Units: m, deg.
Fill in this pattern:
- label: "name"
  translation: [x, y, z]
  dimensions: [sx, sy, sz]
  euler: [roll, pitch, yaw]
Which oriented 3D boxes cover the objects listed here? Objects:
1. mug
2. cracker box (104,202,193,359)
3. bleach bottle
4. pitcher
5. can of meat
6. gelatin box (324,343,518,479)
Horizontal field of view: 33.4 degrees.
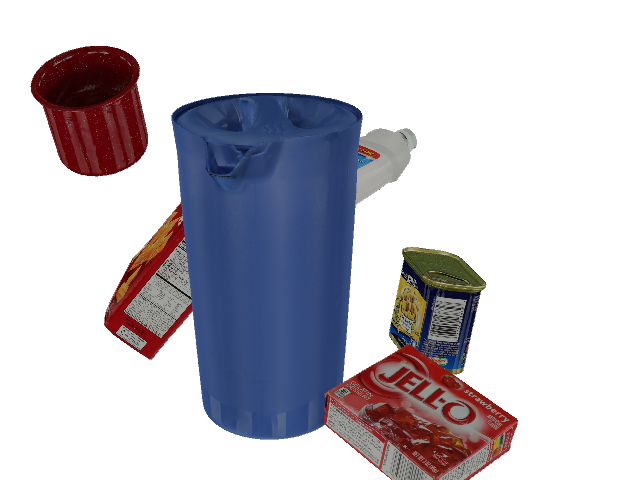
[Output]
- label: "mug"
  translation: [-0.200, -0.119, 0.942]
  dimensions: [0.093, 0.081, 0.117]
  euler: [-14, 45, -9]
- label: "cracker box"
  translation: [-0.133, -0.001, 1.133]
  dimensions: [0.072, 0.214, 0.164]
  euler: [36, 23, -13]
- label: "bleach bottle"
  translation: [0.012, -0.078, 1.279]
  dimensions: [0.250, 0.068, 0.103]
  euler: [-30, 45, -31]
- label: "pitcher"
  translation: [-0.033, 0.014, 0.794]
  dimensions: [0.149, 0.243, 0.145]
  euler: [-10, 24, -25]
- label: "can of meat"
  translation: [0.101, 0.062, 0.952]
  dimensions: [0.057, 0.084, 0.102]
  euler: [7, 15, -14]
- label: "gelatin box"
  translation: [0.057, 0.105, 0.625]
  dimensions: [0.073, 0.030, 0.089]
  euler: [-25, 45, -36]
